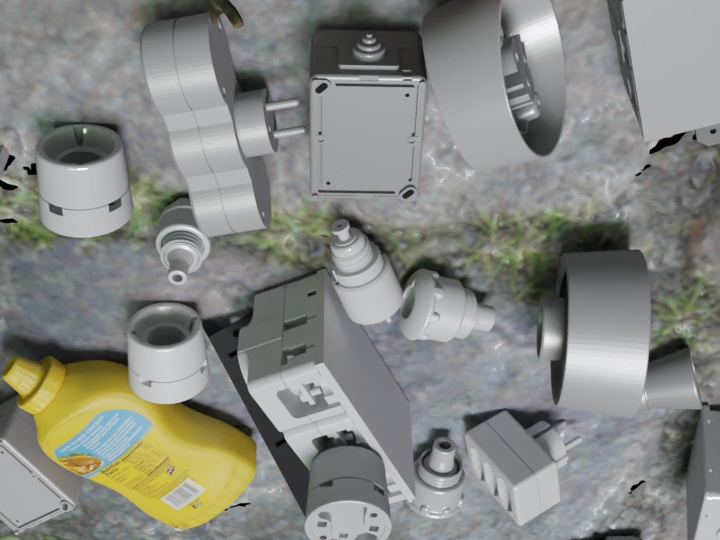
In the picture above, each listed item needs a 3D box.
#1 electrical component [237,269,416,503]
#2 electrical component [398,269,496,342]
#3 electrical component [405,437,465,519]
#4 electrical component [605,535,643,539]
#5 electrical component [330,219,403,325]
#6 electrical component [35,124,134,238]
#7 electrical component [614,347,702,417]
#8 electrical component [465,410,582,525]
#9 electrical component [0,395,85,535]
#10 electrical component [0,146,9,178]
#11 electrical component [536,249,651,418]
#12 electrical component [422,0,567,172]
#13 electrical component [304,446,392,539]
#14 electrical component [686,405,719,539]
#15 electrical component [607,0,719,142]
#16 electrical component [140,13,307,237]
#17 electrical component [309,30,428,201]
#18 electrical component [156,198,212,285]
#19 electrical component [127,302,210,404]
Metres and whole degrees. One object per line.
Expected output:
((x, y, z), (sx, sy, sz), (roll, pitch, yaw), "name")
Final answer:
((-0.021, 0.088, 0.738), (0.062, 0.089, 0.150), (-19, 129, 15), "electrical component")
((0.060, 0.027, 0.718), (0.062, 0.048, 0.048), (12, 130, -20), "electrical component")
((0.061, 0.157, 0.832), (0.048, 0.048, 0.062), (5, 124, -5), "electrical component")
((0.212, 0.248, 0.913), (0.062, 0.043, 0.043), (0, 131, 0), "electrical component")
((0.000, 0.000, 0.694), (0.040, 0.040, 0.078), (-15, 130, 12), "electrical component")
((-0.164, -0.054, 0.636), (0.055, 0.055, 0.047), (2, 127, -3), "electrical component")
((0.208, 0.083, 0.771), (0.065, 0.044, 0.044), (-13, 130, 17), "electrical component")
((0.130, 0.138, 0.807), (0.077, 0.065, 0.047), (-27, 132, -15), "electrical component")
((-0.257, 0.137, 0.801), (0.062, 0.061, 0.096), (-27, 119, 21), "electrical component")
((-0.262, -0.056, 0.630), (0.089, 0.055, 0.050), (-15, 130, 12), "electrical component")
((0.146, 0.039, 0.690), (0.060, 0.108, 0.108), (3, 131, 4), "electrical component")
((0.075, -0.103, 0.570), (0.064, 0.099, 0.099), (-17, 130, 21), "electrical component")
((-0.008, 0.147, 0.697), (0.055, 0.047, 0.055), (0, 131, -1), "electrical component")
((0.276, 0.164, 0.805), (0.048, 0.099, 0.099), (5, 132, 11), "electrical component")
((0.212, -0.138, 0.563), (0.150, 0.061, 0.089), (-14, 130, 11), "electrical component")
((-0.068, -0.082, 0.612), (0.074, 0.052, 0.138), (-8, 131, 7), "electrical component")
((0.003, -0.093, 0.598), (0.062, 0.061, 0.096), (1, 131, -1), "electrical component")
((-0.109, -0.015, 0.664), (0.035, 0.061, 0.035), (-1, 131, -1), "electrical component")
((-0.131, 0.055, 0.732), (0.055, 0.055, 0.047), (1, 128, -2), "electrical component")
